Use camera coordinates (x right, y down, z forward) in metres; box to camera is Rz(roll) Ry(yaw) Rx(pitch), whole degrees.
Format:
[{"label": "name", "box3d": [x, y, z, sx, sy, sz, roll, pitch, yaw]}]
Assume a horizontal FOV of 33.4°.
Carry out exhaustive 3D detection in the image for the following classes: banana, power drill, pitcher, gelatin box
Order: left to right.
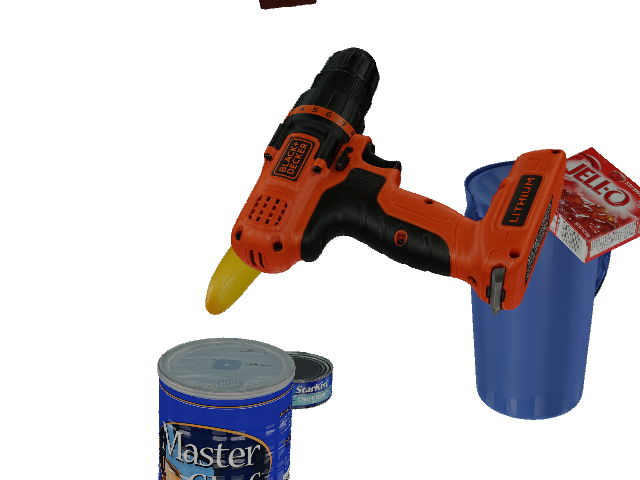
[{"label": "banana", "box3d": [-0.031, -0.002, 0.958, 0.198, 0.069, 0.037, -33, 42, 3]}, {"label": "power drill", "box3d": [0.056, -0.041, 0.685, 0.188, 0.184, 0.057, 15, -31, 18]}, {"label": "pitcher", "box3d": [0.218, 0.047, 1.059, 0.149, 0.243, 0.145, 1, 24, 10]}, {"label": "gelatin box", "box3d": [0.216, -0.031, 0.861, 0.073, 0.030, 0.089, -24, 47, -16]}]

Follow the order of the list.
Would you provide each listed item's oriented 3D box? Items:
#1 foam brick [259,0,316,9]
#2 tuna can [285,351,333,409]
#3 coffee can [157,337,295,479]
[{"label": "foam brick", "box3d": [-0.033, -0.253, 0.949, 0.053, 0.051, 0.078, -5, -41, 8]}, {"label": "tuna can", "box3d": [-0.030, 0.148, 1.132, 0.086, 0.034, 0.086, 1, 14, 0]}, {"label": "coffee can", "box3d": [-0.073, 0.158, 0.813, 0.103, 0.140, 0.103, 2, 16, -1]}]
